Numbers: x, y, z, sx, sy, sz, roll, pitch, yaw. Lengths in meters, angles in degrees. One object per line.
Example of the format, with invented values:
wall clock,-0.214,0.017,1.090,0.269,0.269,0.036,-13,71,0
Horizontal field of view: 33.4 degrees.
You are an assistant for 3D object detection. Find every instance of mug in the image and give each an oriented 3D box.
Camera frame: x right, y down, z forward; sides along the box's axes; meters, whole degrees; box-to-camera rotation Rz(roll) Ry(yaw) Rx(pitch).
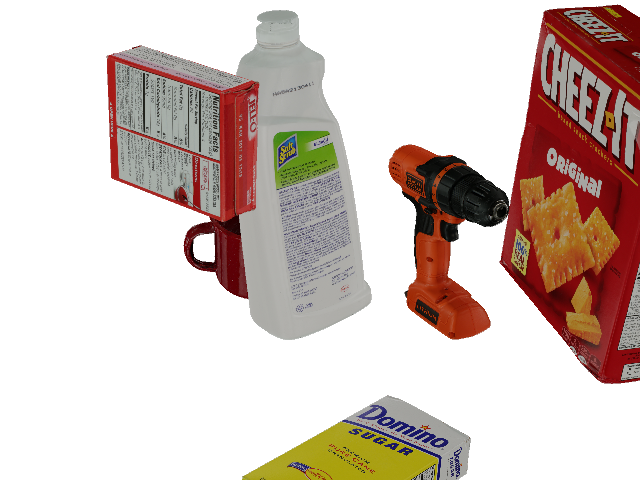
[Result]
mug,-0.072,0.004,1.015,0.117,0.081,0.093,-8,41,-14

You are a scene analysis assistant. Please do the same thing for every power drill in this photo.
power drill,0.137,0.004,1.112,0.057,0.188,0.185,-15,26,-21

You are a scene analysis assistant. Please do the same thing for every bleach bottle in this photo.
bleach bottle,-0.017,-0.052,0.817,0.102,0.251,0.068,-24,34,-32

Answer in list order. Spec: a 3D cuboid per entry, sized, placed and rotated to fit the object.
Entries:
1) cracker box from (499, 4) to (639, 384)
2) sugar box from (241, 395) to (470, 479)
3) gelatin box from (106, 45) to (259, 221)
cracker box,0.199,-0.033,0.741,0.072,0.214,0.164,-7,33,-16
sugar box,0.031,0.188,0.860,0.093,0.048,0.175,23,34,38
gelatin box,-0.074,-0.058,0.574,0.089,0.073,0.030,21,32,31
